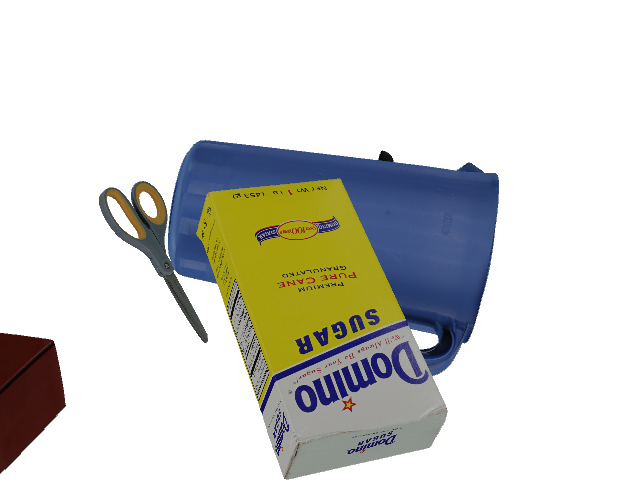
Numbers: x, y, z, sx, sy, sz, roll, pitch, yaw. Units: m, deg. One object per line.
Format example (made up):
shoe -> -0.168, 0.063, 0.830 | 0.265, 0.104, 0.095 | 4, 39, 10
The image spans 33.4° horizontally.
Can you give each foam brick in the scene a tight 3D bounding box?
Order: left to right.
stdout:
foam brick -> -0.206, 0.101, 0.673 | 0.053, 0.051, 0.078 | 6, 29, 22

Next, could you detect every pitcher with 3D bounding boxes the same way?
pitcher -> 0.009, 0.003, 0.819 | 0.243, 0.145, 0.149 | 10, 16, 3

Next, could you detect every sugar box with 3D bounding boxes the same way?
sugar box -> -0.003, 0.044, 0.622 | 0.093, 0.176, 0.048 | -8, -39, -23

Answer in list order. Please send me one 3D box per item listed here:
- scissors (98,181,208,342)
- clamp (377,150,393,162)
scissors -> -0.173, 0.014, 1.210 | 0.016, 0.201, 0.096 | -27, 18, 37
clamp -> 0.062, -0.022, 1.252 | 0.164, 0.036, 0.210 | -14, 51, -28
